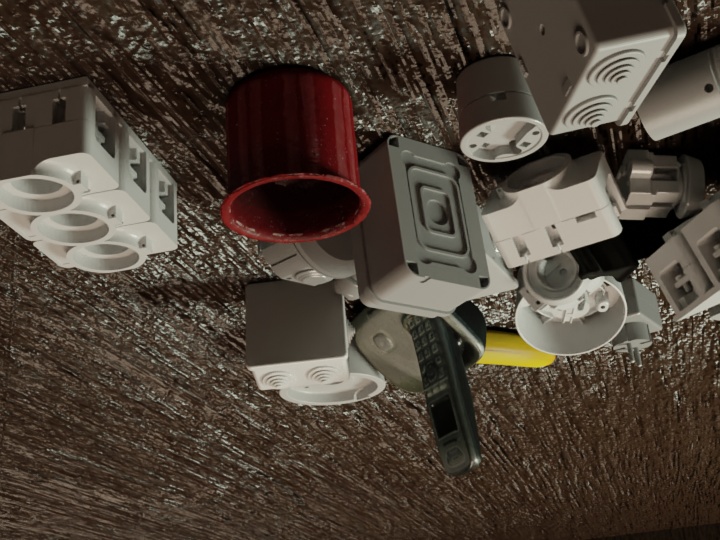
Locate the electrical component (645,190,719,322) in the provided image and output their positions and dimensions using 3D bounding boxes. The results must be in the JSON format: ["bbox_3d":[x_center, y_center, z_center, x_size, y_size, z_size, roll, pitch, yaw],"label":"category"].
[{"bbox_3d":[0.318,-0.037,0.801,0.186,0.060,0.105,-19,163,-22],"label":"electrical component"}]

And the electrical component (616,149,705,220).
[{"bbox_3d":[0.225,-0.063,0.805,0.055,0.048,0.066,2,157,2],"label":"electrical component"}]

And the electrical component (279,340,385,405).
[{"bbox_3d":[-0.030,0.094,1.099,0.108,0.060,0.108,-4,157,-2],"label":"electrical component"}]

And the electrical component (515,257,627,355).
[{"bbox_3d":[0.188,0.025,0.970,0.099,0.064,0.099,1,146,1],"label":"electrical component"}]

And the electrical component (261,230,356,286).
[{"bbox_3d":[-0.031,-0.029,0.788,0.080,0.080,0.051,14,155,-38],"label":"electrical component"}]

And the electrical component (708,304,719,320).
[{"bbox_3d":[0.415,-0.002,0.968,0.105,0.060,0.186,9,154,-29],"label":"electrical component"}]

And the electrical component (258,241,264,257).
[{"bbox_3d":[-0.055,-0.025,0.842,0.046,0.040,0.040,6,155,-11],"label":"electrical component"}]

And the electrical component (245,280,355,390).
[{"bbox_3d":[-0.055,0.057,0.961,0.100,0.099,0.048,-7,145,3],"label":"electrical component"}]

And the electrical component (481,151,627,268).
[{"bbox_3d":[0.140,-0.047,0.784,0.089,0.050,0.055,-18,113,29],"label":"electrical component"}]

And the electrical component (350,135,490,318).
[{"bbox_3d":[0.038,-0.029,0.758,0.078,0.113,0.057,11,149,-34],"label":"electrical component"}]

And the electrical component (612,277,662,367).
[{"bbox_3d":[0.263,0.056,1.052,0.047,0.076,0.066,-19,153,30],"label":"electrical component"}]

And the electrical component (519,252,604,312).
[{"bbox_3d":[0.167,0.001,0.896,0.078,0.058,0.057,-42,164,15],"label":"electrical component"}]

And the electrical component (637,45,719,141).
[{"bbox_3d":[0.219,-0.116,0.679,0.081,0.043,0.043,-19,153,30],"label":"electrical component"}]

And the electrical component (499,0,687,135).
[{"bbox_3d":[0.115,-0.129,0.559,0.048,0.099,0.099,-14,159,-13],"label":"electrical component"}]

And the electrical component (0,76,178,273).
[{"bbox_3d":[-0.189,-0.055,0.713,0.089,0.061,0.150,-9,157,10],"label":"electrical component"}]

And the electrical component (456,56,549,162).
[{"bbox_3d":[0.088,-0.102,0.679,0.055,0.047,0.055,-4,157,-2],"label":"electrical component"}]

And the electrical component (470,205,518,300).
[{"bbox_3d":[0.074,-0.010,0.891,0.100,0.048,0.100,-15,155,22],"label":"electrical component"}]

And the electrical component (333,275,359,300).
[{"bbox_3d":[0.000,0.000,0.919,0.035,0.035,0.061,4,153,-21],"label":"electrical component"}]
